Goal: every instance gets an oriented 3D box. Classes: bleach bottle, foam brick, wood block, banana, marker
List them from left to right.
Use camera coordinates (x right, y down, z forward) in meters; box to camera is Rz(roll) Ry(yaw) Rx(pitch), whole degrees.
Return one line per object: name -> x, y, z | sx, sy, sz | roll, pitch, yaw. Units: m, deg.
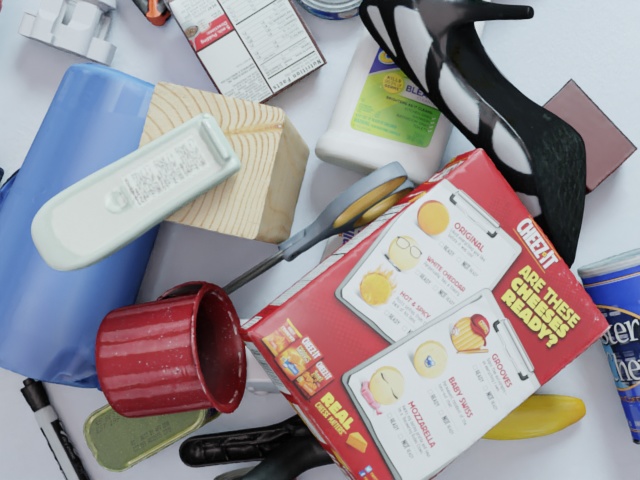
marker -> -0.217, 0.169, 0.888 | 0.020, 0.020, 0.121 | -27, 87, 2
wood block -> -0.067, -0.049, 0.791 | 0.091, 0.206, 0.090 | 13, 89, 5
bleach bottle -> 0.079, -0.173, 0.857 | 0.102, 0.068, 0.251 | 17, 88, -3
banana -> 0.113, 0.122, 0.859 | 0.198, 0.037, 0.069 | 25, 89, 4
foam brick -> 0.204, -0.080, 0.850 | 0.051, 0.053, 0.078 | -42, 87, 1

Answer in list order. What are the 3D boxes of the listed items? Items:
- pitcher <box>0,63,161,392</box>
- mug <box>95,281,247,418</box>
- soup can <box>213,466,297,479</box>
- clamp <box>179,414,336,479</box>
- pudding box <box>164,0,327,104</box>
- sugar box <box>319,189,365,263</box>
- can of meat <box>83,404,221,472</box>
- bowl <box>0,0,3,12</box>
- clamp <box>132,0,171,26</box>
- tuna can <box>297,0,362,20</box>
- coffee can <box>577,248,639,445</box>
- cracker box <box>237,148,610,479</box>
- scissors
pitcher -> -0.198, -0.013, 0.847 | 0.149, 0.145, 0.243 | 21, 86, -8
mug -> -0.106, 0.075, 0.773 | 0.082, 0.093, 0.117 | -10, 43, 17
soup can -> -0.045, 0.236, 0.851 | 0.068, 0.068, 0.102 | -9, 87, 3
clamp -> -0.014, 0.161, 0.822 | 0.171, 0.120, 0.039 | -14, 109, -18
pudding box -> -0.060, -0.169, 0.863 | 0.090, 0.039, 0.113 | -31, 109, 1
sugar box -> 0.088, 0.032, 0.853 | 0.176, 0.048, 0.093 | 19, 76, 7
can of meat -> -0.131, 0.139, 0.851 | 0.102, 0.084, 0.057 | -30, 86, 2
bowl -> -0.334, -0.196, 0.889 | 0.162, 0.055, 0.162 | 0, 88, 4
clamp -> -0.129, -0.286, 0.887 | 0.164, 0.036, 0.210 | -9, 86, 3
tuna can -> 0.013, -0.225, 0.877 | 0.086, 0.033, 0.086 | 0, 88, 4
coffee can -> 0.268, 0.074, 0.817 | 0.103, 0.103, 0.140 | -18, 87, 3
cracker box -> 0.073, 0.064, 0.766 | 0.213, 0.072, 0.164 | -38, 97, -12
scissors -> -0.005, 0.001, 0.822 | 0.202, 0.096, 0.016 | -37, 75, 28
